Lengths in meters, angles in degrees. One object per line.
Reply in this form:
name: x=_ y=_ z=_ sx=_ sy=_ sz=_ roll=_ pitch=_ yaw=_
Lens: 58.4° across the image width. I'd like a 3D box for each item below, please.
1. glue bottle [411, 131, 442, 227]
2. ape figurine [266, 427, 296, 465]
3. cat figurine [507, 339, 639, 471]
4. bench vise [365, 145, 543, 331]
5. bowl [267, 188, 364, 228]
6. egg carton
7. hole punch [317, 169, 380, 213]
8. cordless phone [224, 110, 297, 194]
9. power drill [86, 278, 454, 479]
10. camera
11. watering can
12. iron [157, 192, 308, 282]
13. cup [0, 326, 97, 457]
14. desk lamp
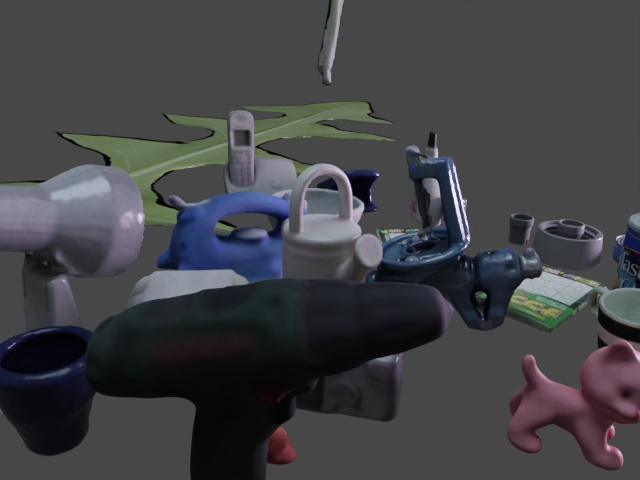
glue bottle: x=0.201 y=-0.115 z=1.062 sx=0.037 sy=0.173 sz=0.078 roll=-5 pitch=22 yaw=-17
ape figurine: x=-0.057 y=0.142 z=0.491 sx=0.076 sy=0.092 sz=0.078 roll=2 pitch=21 yaw=1
cat figurine: x=0.238 y=0.132 z=0.506 sx=0.127 sy=0.118 sz=0.067 roll=7 pitch=22 yaw=13
bench vise: x=0.164 y=-0.007 z=0.715 sx=0.207 sy=0.220 sz=0.121 roll=0 pitch=21 yaw=-4
bowl: x=-0.012 y=-0.030 z=0.962 sx=0.167 sy=0.075 sz=0.167 roll=2 pitch=21 yaw=0
egg carton: x=-0.150 y=0.082 z=0.667 sx=0.150 sy=0.069 sz=0.107 roll=-1 pitch=21 yaw=-7
hole punch: x=0.052 y=-0.104 z=1.133 sx=0.109 sy=0.091 sz=0.100 roll=-8 pitch=23 yaw=-24
cordless phone: x=-0.120 y=-0.164 z=1.144 sx=0.148 sy=0.185 sz=0.094 roll=-5 pitch=22 yaw=-16
power drill: x=-0.035 y=0.119 z=0.389 sx=0.229 sy=0.208 sz=0.075 roll=3 pitch=21 yaw=2
camera: x=0.019 y=0.100 z=0.591 sx=0.143 sy=0.101 sz=0.137 roll=7 pitch=22 yaw=12
watering can: x=0.008 y=0.002 z=0.715 sx=0.172 sy=0.194 sz=0.101 roll=14 pitch=24 yaw=28
iron: x=-0.093 y=-0.008 z=0.804 sx=0.259 sy=0.141 sz=0.118 roll=-10 pitch=24 yaw=-28
cup: x=-0.217 y=0.134 z=0.494 sx=0.118 sy=0.095 sz=0.091 roll=-1 pitch=21 yaw=-6
desk lamp: x=-0.281 y=0.036 z=0.575 sx=0.117 sy=0.214 sz=0.204 roll=17 pitch=26 yaw=34
